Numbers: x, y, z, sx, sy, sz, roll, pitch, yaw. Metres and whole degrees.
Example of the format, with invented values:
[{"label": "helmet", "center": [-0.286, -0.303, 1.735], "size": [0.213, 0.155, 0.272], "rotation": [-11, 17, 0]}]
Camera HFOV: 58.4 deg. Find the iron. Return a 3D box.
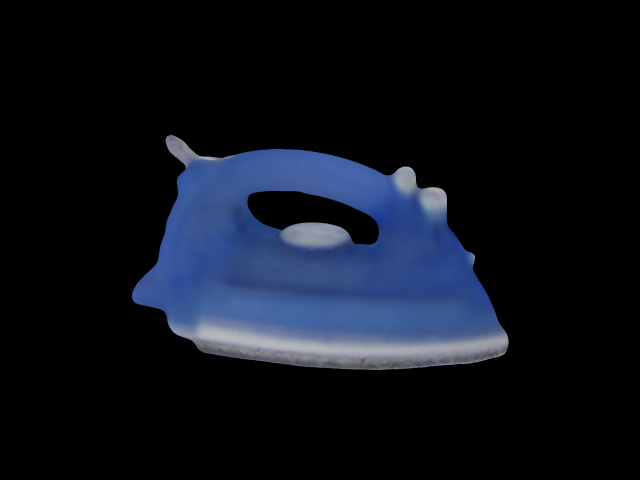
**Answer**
[{"label": "iron", "center": [0.004, 0.001, 0.400], "size": [0.257, 0.141, 0.119], "rotation": [4, 19, 12]}]
